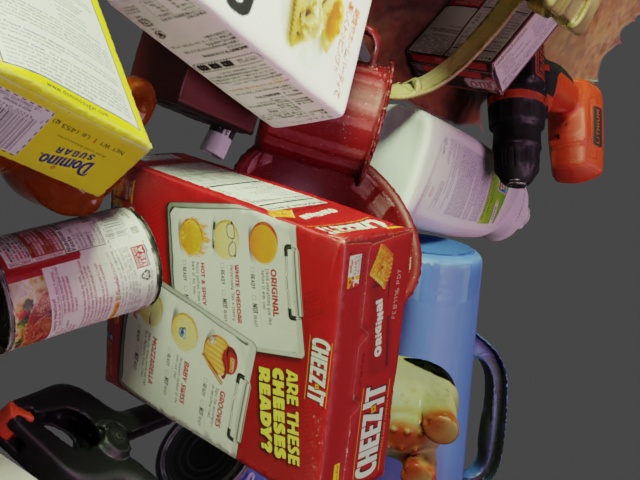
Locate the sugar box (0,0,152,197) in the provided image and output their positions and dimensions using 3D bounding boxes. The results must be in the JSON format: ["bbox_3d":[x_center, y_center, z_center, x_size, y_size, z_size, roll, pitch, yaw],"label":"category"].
[{"bbox_3d":[-0.147,-0.109,0.510,0.048,0.176,0.093,-41,142,18],"label":"sugar box"}]

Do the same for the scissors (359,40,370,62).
[{"bbox_3d":[0.017,-0.194,0.815,0.201,0.016,0.096,30,82,-51],"label":"scissors"}]

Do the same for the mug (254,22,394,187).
[{"bbox_3d":[0.004,-0.103,0.758,0.093,0.081,0.117,-84,-170,-64],"label":"mug"}]

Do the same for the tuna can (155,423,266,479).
[{"bbox_3d":[-0.079,0.165,0.795,0.086,0.086,0.033,-52,136,-22],"label":"tuna can"}]

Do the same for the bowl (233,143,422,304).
[{"bbox_3d":[-0.005,0.001,0.798,0.161,0.162,0.055,-24,164,-42],"label":"bowl"}]

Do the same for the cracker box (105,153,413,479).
[{"bbox_3d":[-0.048,0.045,0.679,0.071,0.214,0.164,-12,114,-45],"label":"cracker box"}]

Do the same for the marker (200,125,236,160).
[{"bbox_3d":[-0.053,-0.115,0.764,0.020,0.020,0.121,32,80,-50],"label":"marker"}]

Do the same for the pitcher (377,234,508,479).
[{"bbox_3d":[0.082,0.121,0.931,0.149,0.145,0.243,-14,113,-63],"label":"pitcher"}]

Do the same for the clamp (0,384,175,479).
[{"bbox_3d":[-0.138,0.148,0.710,0.171,0.120,0.039,18,123,-46],"label":"clamp"}]

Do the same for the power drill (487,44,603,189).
[{"bbox_3d":[0.213,-0.116,1.009,0.187,0.057,0.184,27,63,-54],"label":"power drill"}]

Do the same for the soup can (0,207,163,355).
[{"bbox_3d":[-0.156,0.022,0.650,0.102,0.069,0.068,-17,118,-36],"label":"soup can"}]

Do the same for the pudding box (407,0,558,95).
[{"bbox_3d":[0.142,-0.176,0.911,0.113,0.090,0.039,-51,136,-23],"label":"pudding box"}]

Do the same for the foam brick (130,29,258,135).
[{"bbox_3d":[-0.079,-0.108,0.709,0.078,0.053,0.051,18,91,-51],"label":"foam brick"}]

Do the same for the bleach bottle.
[{"bbox_3d":[0.125,-0.041,0.970,0.250,0.068,0.102,20,90,-53],"label":"bleach bottle"}]
